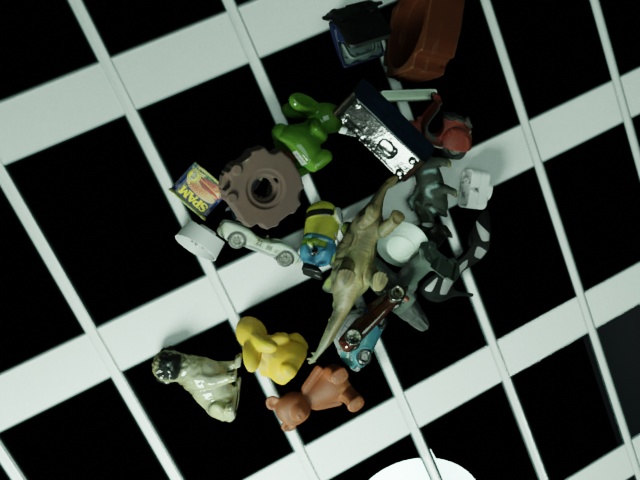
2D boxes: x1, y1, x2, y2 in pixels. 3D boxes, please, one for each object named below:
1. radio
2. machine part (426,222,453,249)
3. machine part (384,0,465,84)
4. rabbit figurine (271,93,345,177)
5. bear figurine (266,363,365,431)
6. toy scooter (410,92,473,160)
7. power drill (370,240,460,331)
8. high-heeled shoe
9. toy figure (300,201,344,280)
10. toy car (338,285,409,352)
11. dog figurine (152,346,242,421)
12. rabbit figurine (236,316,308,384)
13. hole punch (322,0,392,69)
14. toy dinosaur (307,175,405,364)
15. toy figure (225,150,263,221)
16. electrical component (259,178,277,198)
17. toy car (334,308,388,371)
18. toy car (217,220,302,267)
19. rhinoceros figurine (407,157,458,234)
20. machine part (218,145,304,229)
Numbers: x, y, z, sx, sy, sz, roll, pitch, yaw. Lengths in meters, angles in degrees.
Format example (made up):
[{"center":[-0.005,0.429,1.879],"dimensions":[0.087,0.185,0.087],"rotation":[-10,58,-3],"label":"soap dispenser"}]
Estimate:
[{"center":[0.142,-0.239,1.177],"dimensions":[0.229,0.131,0.073],"rotation":[42,124,-5],"label":"radio"},{"center":[0.266,0.013,1.283],"dimensions":[0.084,0.138,0.039],"rotation":[11,50,-12],"label":"machine part"},{"center":[0.221,-0.446,1.152],"dimensions":[0.087,0.201,0.201],"rotation":[6,96,-17],"label":"machine part"},{"center":[-0.022,-0.245,1.186],"dimensions":[0.159,0.121,0.170],"rotation":[46,68,-9],"label":"rabbit figurine"},{"center":[-0.017,0.373,1.257],"dimensions":[0.196,0.132,0.120],"rotation":[-30,102,-14],"label":"bear figurine"},{"center":[0.281,-0.266,1.246],"dimensions":[0.184,0.075,0.135],"rotation":[12,119,-11],"label":"toy scooter"},{"center":[0.228,0.103,1.258],"dimensions":[0.232,0.207,0.086],"rotation":[40,47,-9],"label":"power drill"},{"center":[0.329,0.035,1.323],"dimensions":[0.145,0.086,0.248],"rotation":[12,88,-1],"label":"high-heeled shoe"},{"center":[-0.002,-0.005,1.195],"dimensions":[0.089,0.082,0.180],"rotation":[25,64,-13],"label":"toy figure"},{"center":[0.118,0.169,1.192],"dimensions":[0.202,0.089,0.053],"rotation":[-44,73,-12],"label":"toy car"},{"center":[-0.279,0.329,1.209],"dimensions":[0.191,0.121,0.172],"rotation":[3,94,0],"label":"dog figurine"},{"center":[-0.126,0.246,1.211],"dimensions":[0.173,0.162,0.122],"rotation":[44,99,2],"label":"rabbit figurine"},{"center":[0.085,-0.454,1.188],"dimensions":[0.142,0.092,0.116],"rotation":[-21,73,-8],"label":"hole punch"},{"center":[0.074,0.066,1.190],"dimensions":[0.105,0.198,0.471],"rotation":[25,85,-11],"label":"toy dinosaur"},{"center":[-0.161,-0.118,1.181],"dimensions":[0.058,0.064,0.154],"rotation":[2,106,-52],"label":"toy figure"},{"center":[-0.093,-0.115,1.205],"dimensions":[0.078,0.045,0.102],"rotation":[20,93,-14],"label":"electrical component"},{"center":[0.085,0.220,1.268],"dimensions":[0.103,0.109,0.161],"rotation":[27,86,-9],"label":"toy car"},{"center":[-0.133,0.008,1.198],"dimensions":[0.202,0.073,0.056],"rotation":[22,93,-16],"label":"toy car"},{"center":[0.263,-0.110,1.279],"dimensions":[0.112,0.073,0.190],"rotation":[-9,100,-14],"label":"rhinoceros figurine"},{"center":[-0.121,-0.110,1.138],"dimensions":[0.179,0.056,0.179],"rotation":[-6,104,-24],"label":"machine part"}]
